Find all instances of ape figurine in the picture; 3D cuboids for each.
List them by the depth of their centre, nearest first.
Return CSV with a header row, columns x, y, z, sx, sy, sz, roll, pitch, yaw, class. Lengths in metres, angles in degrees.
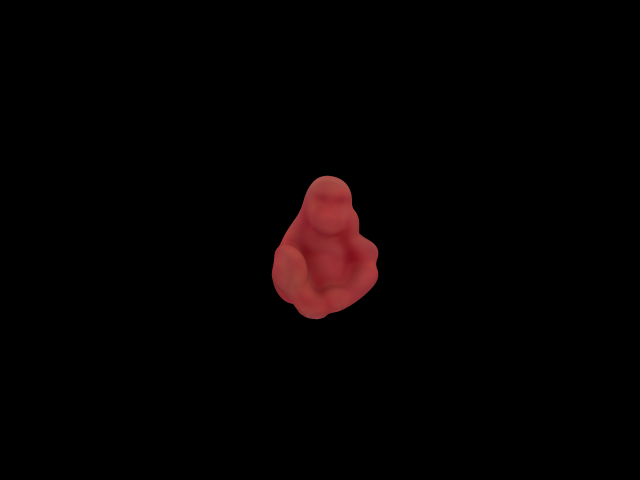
x,y,z,sx,sy,sz,roll,pitch,yaw,class
0.004,0.001,0.400,0.078,0.092,0.076,-1,7,-11,ape figurine
